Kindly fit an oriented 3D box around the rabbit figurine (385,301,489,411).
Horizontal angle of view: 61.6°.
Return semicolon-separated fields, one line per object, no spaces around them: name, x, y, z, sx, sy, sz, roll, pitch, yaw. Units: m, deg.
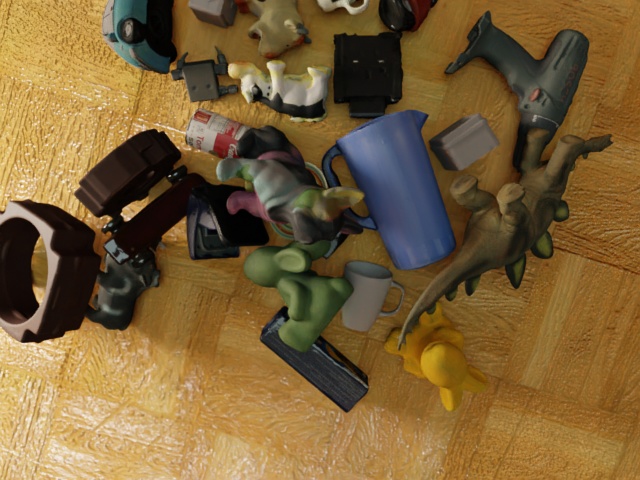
rabbit figurine;0.189;0.195;0.867;0.122;0.173;0.162;-33;90;1

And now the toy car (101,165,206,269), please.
toy car;-0.264;-0.038;0.880;0.202;0.053;0.089;-46;110;-26

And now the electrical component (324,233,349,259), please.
electrical component;-0.002;-0.003;0.915;0.075;0.048;0.119;42;96;-2

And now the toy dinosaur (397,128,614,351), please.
toy dinosaur;0.280;-0.016;0.820;0.471;0.105;0.198;-35;128;-11

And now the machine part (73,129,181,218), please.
machine part;-0.301;-0.104;0.857;0.179;0.179;0.056;-40;94;5

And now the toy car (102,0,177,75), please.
toy car;-0.300;-0.348;0.865;0.103;0.109;0.161;-3;87;19

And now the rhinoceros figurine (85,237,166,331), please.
rhinoceros figurine;-0.334;0.066;0.920;0.112;0.073;0.190;25;96;1

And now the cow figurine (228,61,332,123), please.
cow figurine;-0.068;-0.246;0.884;0.167;0.068;0.098;6;113;3

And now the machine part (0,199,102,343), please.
machine part;-0.461;0.049;0.880;0.202;0.087;0.201;25;100;26

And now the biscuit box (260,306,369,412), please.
biscuit box;-0.009;0.203;0.930;0.202;0.059;0.063;41;97;-3

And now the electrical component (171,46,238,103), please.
electrical component;-0.194;-0.275;0.898;0.102;0.045;0.078;-12;124;6

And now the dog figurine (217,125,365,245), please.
dog figurine;-0.030;-0.080;0.811;0.219;0.191;0.108;16;137;15

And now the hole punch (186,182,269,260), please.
hole punch;-0.161;-0.027;0.882;0.092;0.142;0.116;-31;72;35

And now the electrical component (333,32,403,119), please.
electrical component;0.078;-0.267;0.881;0.115;0.058;0.134;-1;95;4

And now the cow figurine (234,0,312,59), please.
cow figurine;-0.070;-0.389;0.863;0.127;0.085;0.194;9;93;4

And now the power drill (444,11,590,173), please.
power drill;0.309;-0.251;0.865;0.207;0.086;0.232;30;96;3

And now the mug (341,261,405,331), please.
mug;0.084;0.100;0.912;0.110;0.081;0.107;13;107;-3

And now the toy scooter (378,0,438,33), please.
toy scooter;0.136;-0.431;0.853;0.135;0.075;0.183;-36;106;-19

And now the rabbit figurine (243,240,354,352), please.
rabbit figurine;-0.044;0.068;0.846;0.170;0.121;0.159;37;125;4
